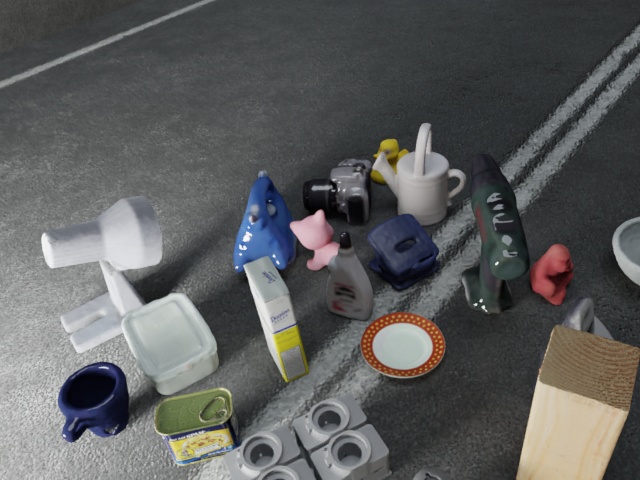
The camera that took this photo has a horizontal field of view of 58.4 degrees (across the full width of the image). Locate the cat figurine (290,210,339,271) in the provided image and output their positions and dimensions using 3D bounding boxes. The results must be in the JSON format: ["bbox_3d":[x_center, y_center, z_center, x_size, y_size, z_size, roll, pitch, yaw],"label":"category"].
[{"bbox_3d":[0.009,0.004,1.029,0.127,0.118,0.067,27,50,35],"label":"cat figurine"}]

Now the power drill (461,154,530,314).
[{"bbox_3d":[0.273,0.003,0.917,0.075,0.209,0.229,-5,39,3],"label":"power drill"}]

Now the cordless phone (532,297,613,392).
[{"bbox_3d":[0.355,0.132,0.764,0.093,0.185,0.148,19,46,29],"label":"cordless phone"}]

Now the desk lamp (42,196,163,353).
[{"bbox_3d":[-0.353,0.048,0.953,0.204,0.214,0.117,-29,44,-25],"label":"desk lamp"}]

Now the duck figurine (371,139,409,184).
[{"bbox_3d":[0.156,-0.182,1.260,0.105,0.086,0.077,-29,44,-25],"label":"duck figurine"}]

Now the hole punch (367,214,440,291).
[{"bbox_3d":[0.149,0.018,1.011,0.109,0.091,0.100,-27,43,-22],"label":"hole punch"}]

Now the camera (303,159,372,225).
[{"bbox_3d":[0.037,-0.110,1.177,0.136,0.101,0.143,0,39,9],"label":"camera"}]

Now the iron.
[{"bbox_3d":[-0.109,-0.056,1.101,0.118,0.142,0.258,-5,39,3],"label":"iron"}]

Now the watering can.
[{"bbox_3d":[0.190,-0.132,1.107,0.173,0.194,0.101,-6,39,2],"label":"watering can"}]

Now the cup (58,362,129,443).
[{"bbox_3d":[-0.310,0.244,0.800,0.091,0.095,0.118,2,40,12],"label":"cup"}]

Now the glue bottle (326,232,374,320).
[{"bbox_3d":[0.044,0.055,0.917,0.078,0.173,0.037,8,41,18],"label":"glue bottle"}]

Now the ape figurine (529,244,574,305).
[{"bbox_3d":[0.384,0.048,0.938,0.078,0.092,0.076,-19,40,-15],"label":"ape figurine"}]

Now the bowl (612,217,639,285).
[{"bbox_3d":[0.564,0.036,0.939,0.167,0.075,0.167,-4,39,4],"label":"bowl"}]
